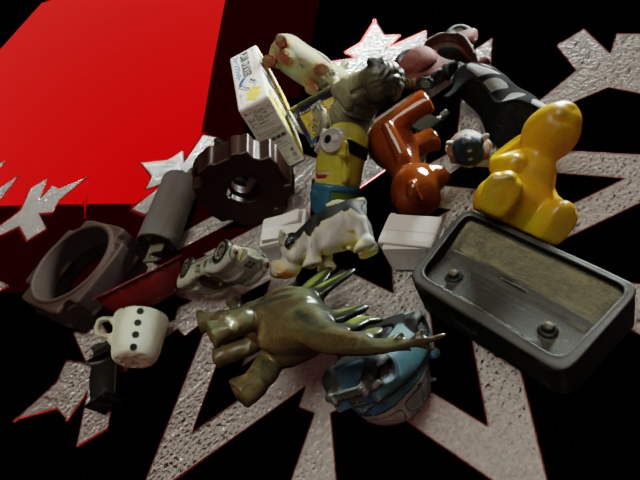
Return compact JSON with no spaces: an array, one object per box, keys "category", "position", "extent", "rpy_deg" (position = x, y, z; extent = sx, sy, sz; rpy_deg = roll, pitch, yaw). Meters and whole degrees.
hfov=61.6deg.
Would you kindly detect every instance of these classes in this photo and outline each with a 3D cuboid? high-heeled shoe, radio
[{"category":"high-heeled shoe","position":[0.314,-0.220,0.862],"extent":[0.249,0.086,0.145],"rpy_deg":[33,50,29]},{"category":"radio","position":[0.229,0.067,0.638],"extent":[0.131,0.073,0.230],"rpy_deg":[-45,44,-12]}]

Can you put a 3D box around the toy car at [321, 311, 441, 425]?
[{"category":"toy car","position":[0.080,0.155,0.616],"extent":[0.109,0.103,0.161],"rpy_deg":[-28,6,33]}]

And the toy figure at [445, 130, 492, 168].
[{"category":"toy figure","position":[0.219,-0.134,0.785],"extent":[0.064,0.058,0.154],"rpy_deg":[-35,1,20]}]

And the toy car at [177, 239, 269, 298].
[{"category":"toy car","position":[-0.155,0.050,0.836],"extent":[0.202,0.073,0.056],"rpy_deg":[-20,52,48]}]

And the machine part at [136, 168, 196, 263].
[{"category":"machine part","position":[-0.295,-0.053,1.048],"extent":[0.079,0.079,0.243],"rpy_deg":[-10,49,23]}]

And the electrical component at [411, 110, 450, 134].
[{"category":"electrical component","position":[0.181,-0.202,0.944],"extent":[0.094,0.021,0.063],"rpy_deg":[-39,43,-6]}]

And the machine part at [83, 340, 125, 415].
[{"category":"machine part","position":[-0.343,0.211,0.870],"extent":[0.084,0.039,0.139],"rpy_deg":[-21,43,5]}]

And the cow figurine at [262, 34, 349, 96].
[{"category":"cow figurine","position":[-0.011,-0.341,1.080],"extent":[0.085,0.195,0.127],"rpy_deg":[-56,11,27]}]

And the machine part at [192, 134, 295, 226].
[{"category":"machine part","position":[-0.131,-0.098,0.930],"extent":[0.179,0.179,0.056],"rpy_deg":[-19,47,15]}]

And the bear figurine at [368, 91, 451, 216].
[{"category":"bear figurine","position":[0.150,-0.117,0.818],"extent":[0.132,0.120,0.196],"rpy_deg":[-27,45,1]}]

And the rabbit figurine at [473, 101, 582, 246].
[{"category":"rabbit figurine","position":[0.283,-0.094,0.702],"extent":[0.122,0.162,0.173],"rpy_deg":[23,101,7]}]

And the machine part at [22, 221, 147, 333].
[{"category":"machine part","position":[-0.450,0.064,1.028],"extent":[0.201,0.087,0.201],"rpy_deg":[11,60,36]}]

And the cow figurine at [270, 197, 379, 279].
[{"category":"cow figurine","position":[-0.003,-0.002,0.783],"extent":[0.167,0.068,0.098],"rpy_deg":[-18,72,16]}]

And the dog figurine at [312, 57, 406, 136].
[{"category":"dog figurine","position":[0.067,-0.212,0.902],"extent":[0.121,0.172,0.191],"rpy_deg":[-2,15,-14]}]

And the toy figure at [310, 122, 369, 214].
[{"category":"toy figure","position":[0.029,-0.095,0.849],"extent":[0.082,0.089,0.180],"rpy_deg":[8,100,34]}]

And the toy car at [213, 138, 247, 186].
[{"category":"toy car","position":[-0.181,-0.155,1.090],"extent":[0.202,0.053,0.089],"rpy_deg":[17,67,44]}]

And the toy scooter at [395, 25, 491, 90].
[{"category":"toy scooter","position":[0.233,-0.328,0.992],"extent":[0.184,0.075,0.135],"rpy_deg":[-32,47,-4]}]

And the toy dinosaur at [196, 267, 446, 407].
[{"category":"toy dinosaur","position":[-0.035,0.103,0.658],"extent":[0.198,0.105,0.472],"rpy_deg":[-27,13,-19]}]
